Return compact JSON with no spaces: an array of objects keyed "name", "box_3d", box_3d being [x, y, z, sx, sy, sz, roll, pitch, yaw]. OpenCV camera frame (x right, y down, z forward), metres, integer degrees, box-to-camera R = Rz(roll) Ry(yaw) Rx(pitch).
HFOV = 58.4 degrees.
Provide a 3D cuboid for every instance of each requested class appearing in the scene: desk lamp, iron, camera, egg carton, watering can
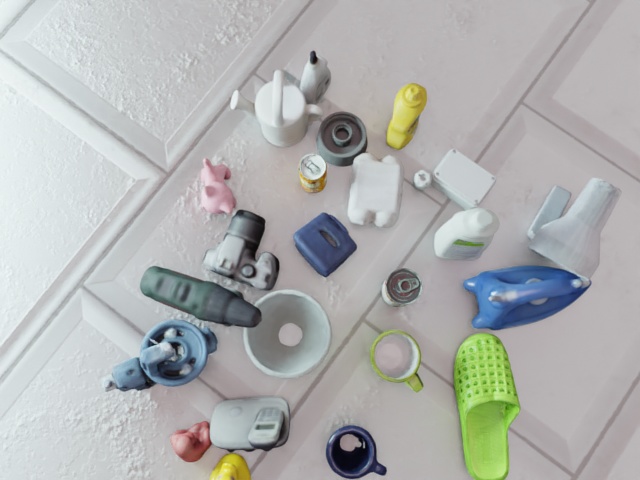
[{"name":"desk lamp","box_3d":[0.464,-0.023,1.062,0.118,0.213,0.203,30,82,6]},{"name":"iron","box_3d":[0.412,0.096,1.079,0.258,0.141,0.118,-11,80,-1]},{"name":"camera","box_3d":[-0.143,0.016,1.120,0.143,0.101,0.137,19,81,4]},{"name":"egg carton","box_3d":[0.114,-0.100,1.153,0.107,0.069,0.150,6,80,2]},{"name":"watering can","box_3d":[-0.084,-0.259,1.120,0.173,0.194,0.101,-16,80,-2]}]

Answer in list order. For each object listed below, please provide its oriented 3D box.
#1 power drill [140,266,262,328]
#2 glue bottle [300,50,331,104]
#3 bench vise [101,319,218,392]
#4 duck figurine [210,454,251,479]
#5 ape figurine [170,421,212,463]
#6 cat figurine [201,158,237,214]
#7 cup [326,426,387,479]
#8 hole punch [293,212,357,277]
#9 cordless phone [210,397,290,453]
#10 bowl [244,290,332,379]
[{"name":"power drill","box_3d":[-0.203,0.111,1.050,0.229,0.208,0.076,18,81,4]},{"name":"glue bottle","box_3d":[-0.010,-0.332,1.143,0.037,0.173,0.078,34,82,7]},{"name":"bench vise","box_3d":[-0.293,0.227,1.025,0.207,0.220,0.121,-43,82,-6]},{"name":"duck figurine","box_3d":[-0.170,0.454,1.052,0.077,0.086,0.104,6,80,2]},{"name":"ape figurine","box_3d":[-0.243,0.377,1.063,0.077,0.092,0.076,14,81,3]},{"name":"cat figurine","box_3d":[-0.207,-0.101,1.133,0.067,0.118,0.128,-16,80,-2]},{"name":"cup","box_3d":[0.069,0.390,1.056,0.117,0.095,0.092,29,82,6]},{"name":"hole punch","box_3d":[0.010,0.004,1.125,0.101,0.091,0.108,-43,82,-6]},{"name":"cordless phone","box_3d":[-0.129,0.337,1.022,0.147,0.185,0.094,-6,80,0]},{"name":"bowl","box_3d":[-0.060,0.181,1.104,0.167,0.075,0.167,0,80,1]}]
